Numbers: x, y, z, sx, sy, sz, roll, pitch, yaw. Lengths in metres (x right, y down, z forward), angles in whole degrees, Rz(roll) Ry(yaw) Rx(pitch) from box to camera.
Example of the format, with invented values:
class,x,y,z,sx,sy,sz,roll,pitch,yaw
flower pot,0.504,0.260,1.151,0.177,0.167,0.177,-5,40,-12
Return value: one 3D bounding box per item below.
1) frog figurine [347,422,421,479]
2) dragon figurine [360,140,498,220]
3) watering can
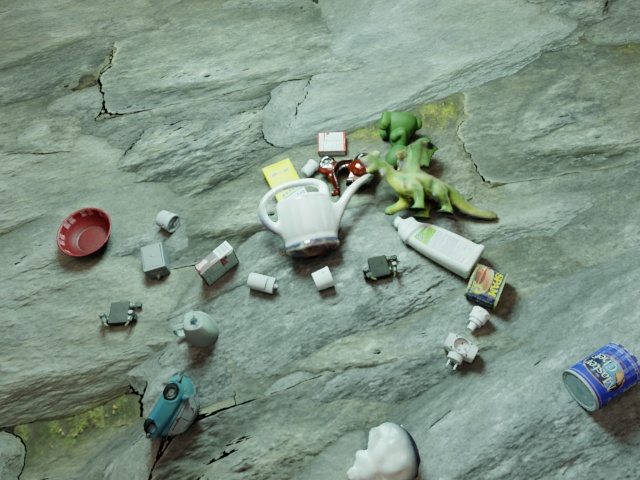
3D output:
class,x,y,z,sx,sy,sz,roll,pitch,yaw
frog figurine,0.136,0.487,1.143,0.160,0.121,0.138,-12,80,-15
dragon figurine,0.308,-0.179,1.478,0.410,0.120,0.246,4,73,-12
watering can,0.004,-0.073,1.446,0.348,0.103,0.227,-11,77,-7
